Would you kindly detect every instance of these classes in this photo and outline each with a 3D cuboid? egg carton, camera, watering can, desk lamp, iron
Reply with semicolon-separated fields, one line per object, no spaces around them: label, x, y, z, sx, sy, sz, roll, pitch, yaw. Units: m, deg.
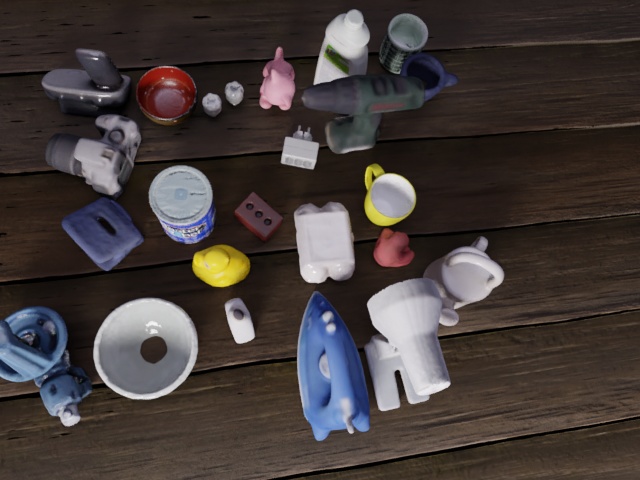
egg carton;0.010;0.004;1.060;0.107;0.069;0.150;-6;78;-9
camera;-0.408;-0.163;1.025;0.137;0.100;0.143;16;75;-4
watering can;0.257;0.070;1.014;0.101;0.194;0.173;9;76;-5
desk lamp;0.149;0.180;0.963;0.118;0.213;0.203;-11;78;-10
iron;0.021;0.205;0.976;0.119;0.141;0.258;-9;78;-10

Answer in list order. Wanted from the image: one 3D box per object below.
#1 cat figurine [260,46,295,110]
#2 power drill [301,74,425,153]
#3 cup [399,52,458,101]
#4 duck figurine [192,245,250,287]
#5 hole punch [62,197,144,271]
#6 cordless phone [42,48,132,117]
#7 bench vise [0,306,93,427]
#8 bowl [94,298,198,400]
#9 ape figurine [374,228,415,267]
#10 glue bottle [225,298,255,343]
cat figurine;-0.079;-0.305;1.096;0.067;0.117;0.128;4;76;-7
power drill;0.069;-0.235;1.053;0.230;0.208;0.075;-13;79;-10
cup;0.208;-0.311;1.149;0.118;0.095;0.092;3;76;-7
duck figurine;-0.176;0.040;1.017;0.104;0.086;0.077;6;76;-6
hole punch;-0.377;-0.017;1.000;0.108;0.091;0.101;45;75;4
cordless phone;-0.421;-0.296;1.011;0.147;0.185;0.094;2;76;-7
bench vise;-0.427;0.181;0.879;0.207;0.219;0.121;40;75;3
bowl;-0.289;0.184;0.973;0.167;0.074;0.167;2;76;-7
ape figurine;0.140;0.011;1.064;0.076;0.092;0.078;-23;81;-12
glue bottle;-0.136;0.130;0.956;0.037;0.173;0.078;-21;80;-12
